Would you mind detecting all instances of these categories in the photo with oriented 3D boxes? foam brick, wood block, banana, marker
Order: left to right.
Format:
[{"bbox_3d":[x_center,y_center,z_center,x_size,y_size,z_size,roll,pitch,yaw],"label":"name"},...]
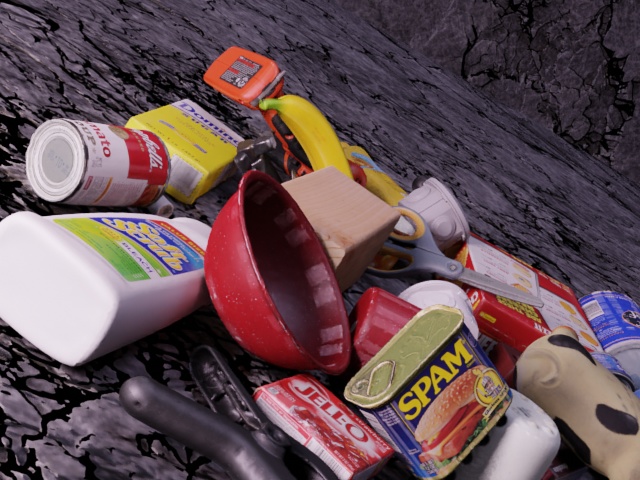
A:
[{"bbox_3d":[-0.172,-0.060,0.960,0.121,0.020,0.020,45,21,31],"label":"marker"},{"bbox_3d":[-0.007,0.002,0.973,0.091,0.090,0.205,36,18,8],"label":"wood block"},{"bbox_3d":[0.000,-0.074,1.097,0.037,0.069,0.197,5,-50,54],"label":"banana"},{"bbox_3d":[0.193,0.142,1.017,0.078,0.051,0.053,28,18,-17],"label":"foam brick"}]

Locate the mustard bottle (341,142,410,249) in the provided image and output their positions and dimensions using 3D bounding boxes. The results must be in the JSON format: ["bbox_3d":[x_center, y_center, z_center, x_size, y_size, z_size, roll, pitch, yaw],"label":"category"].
[{"bbox_3d":[0.062,-0.064,1.316,0.096,0.058,0.192,19,22,-50],"label":"mustard bottle"}]

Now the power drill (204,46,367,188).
[{"bbox_3d":[-0.045,-0.129,1.183,0.187,0.057,0.185,46,-10,-37],"label":"power drill"}]

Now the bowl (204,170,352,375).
[{"bbox_3d":[-0.038,0.033,0.781,0.162,0.055,0.162,55,19,-30],"label":"bowl"}]

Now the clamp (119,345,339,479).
[{"bbox_3d":[-0.045,0.130,0.652,0.171,0.039,0.120,40,20,18],"label":"clamp"}]

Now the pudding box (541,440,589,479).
[{"bbox_3d":[0.180,0.177,0.923,0.090,0.039,0.113,43,20,25],"label":"pudding box"}]

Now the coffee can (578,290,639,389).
[{"bbox_3d":[0.338,0.131,1.215,0.102,0.103,0.140,30,18,-11],"label":"coffee can"}]

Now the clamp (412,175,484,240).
[{"bbox_3d":[0.187,0.008,1.326,0.210,0.036,0.164,48,0,23],"label":"clamp"}]

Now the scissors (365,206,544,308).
[{"bbox_3d":[0.131,0.014,1.084,0.202,0.016,0.096,8,57,13],"label":"scissors"}]

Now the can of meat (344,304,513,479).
[{"bbox_3d":[0.082,0.112,0.778,0.084,0.102,0.058,54,-19,-20],"label":"can of meat"}]

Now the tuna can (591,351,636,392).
[{"bbox_3d":[0.269,0.155,1.060,0.086,0.086,0.034,25,21,-26],"label":"tuna can"}]

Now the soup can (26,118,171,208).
[{"bbox_3d":[-0.180,-0.061,0.871,0.069,0.069,0.102,42,20,25],"label":"soup can"}]

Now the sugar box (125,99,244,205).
[{"bbox_3d":[-0.133,-0.093,1.070,0.093,0.048,0.176,36,19,0],"label":"sugar box"}]

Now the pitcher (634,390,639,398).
[{"bbox_3d":[0.349,0.227,0.928,0.144,0.149,0.243,21,18,-32],"label":"pitcher"}]

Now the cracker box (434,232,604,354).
[{"bbox_3d":[0.215,0.085,1.176,0.164,0.072,0.213,29,19,-10],"label":"cracker box"}]

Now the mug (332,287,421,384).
[{"bbox_3d":[0.058,0.096,0.852,0.081,0.093,0.117,27,35,-7],"label":"mug"}]

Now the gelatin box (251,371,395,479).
[{"bbox_3d":[0.000,0.132,0.737,0.089,0.030,0.073,41,18,19],"label":"gelatin box"}]

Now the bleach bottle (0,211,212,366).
[{"bbox_3d":[-0.131,0.017,0.761,0.102,0.068,0.250,39,16,9],"label":"bleach bottle"}]
